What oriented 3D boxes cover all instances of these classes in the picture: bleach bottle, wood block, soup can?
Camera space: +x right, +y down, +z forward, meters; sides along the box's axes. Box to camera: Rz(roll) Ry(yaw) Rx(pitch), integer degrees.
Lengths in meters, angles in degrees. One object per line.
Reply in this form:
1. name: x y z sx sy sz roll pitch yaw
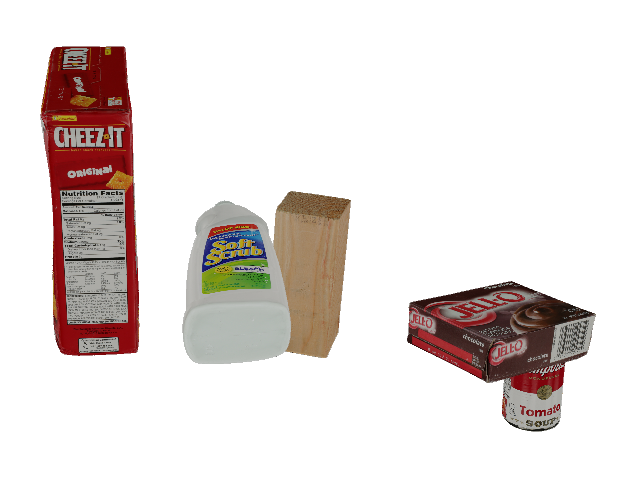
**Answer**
1. bleach bottle: -0.093 0.027 1.072 0.102 0.068 0.251 -3 28 -9
2. wood block: -0.017 0.046 1.486 0.090 0.206 0.090 9 22 9
3. soup can: 0.243 0.157 1.216 0.068 0.102 0.068 0 22 0

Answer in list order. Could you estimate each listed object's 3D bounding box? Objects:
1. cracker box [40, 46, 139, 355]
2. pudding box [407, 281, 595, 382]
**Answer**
1. cracker box: -0.191 -0.036 0.889 0.072 0.214 0.164 -2 27 -11
2. pudding box: 0.136 0.066 0.808 0.113 0.039 0.090 -7 19 -36
